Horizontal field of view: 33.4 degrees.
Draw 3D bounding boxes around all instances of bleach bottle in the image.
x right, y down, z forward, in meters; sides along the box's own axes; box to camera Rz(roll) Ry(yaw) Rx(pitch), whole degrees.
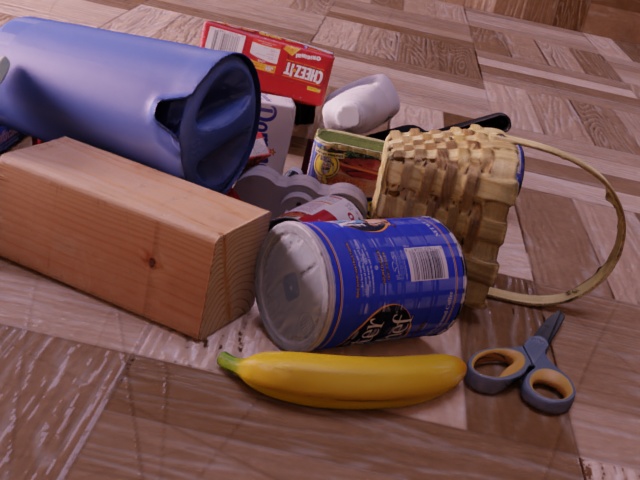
[{"bbox_3d":[0.041,-0.157,1.306,0.103,0.068,0.250,-23,7,12],"label":"bleach bottle"}]

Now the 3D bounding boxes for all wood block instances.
[{"bbox_3d":[-0.156,-0.006,0.872,0.206,0.091,0.090,21,23,20],"label":"wood block"}]

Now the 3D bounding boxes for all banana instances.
[{"bbox_3d":[0.027,0.098,0.784,0.197,0.037,0.070,6,22,-17],"label":"banana"}]

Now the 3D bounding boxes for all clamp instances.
[{"bbox_3d":[0.118,-0.111,1.284,0.164,0.036,0.210,-34,26,-21],"label":"clamp"}]

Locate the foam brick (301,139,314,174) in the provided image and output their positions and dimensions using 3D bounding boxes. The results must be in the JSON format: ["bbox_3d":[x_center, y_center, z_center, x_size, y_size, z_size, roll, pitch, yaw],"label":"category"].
[{"bbox_3d":[0.025,-0.082,1.220,0.078,0.053,0.051,0,24,-27],"label":"foam brick"}]

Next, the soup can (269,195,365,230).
[{"bbox_3d":[-0.006,0.001,0.969,0.069,0.068,0.102,20,22,20],"label":"soup can"}]

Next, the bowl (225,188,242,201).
[{"bbox_3d":[-0.133,-0.032,1.001,0.162,0.055,0.162,10,21,-4],"label":"bowl"}]

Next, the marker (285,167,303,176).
[{"bbox_3d":[-0.040,-0.056,1.164,0.020,0.020,0.121,15,21,7],"label":"marker"}]

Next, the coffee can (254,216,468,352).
[{"bbox_3d":[0.033,0.034,0.859,0.140,0.103,0.103,-3,26,-35],"label":"coffee can"}]

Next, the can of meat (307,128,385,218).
[{"bbox_3d":[0.034,-0.067,1.143,0.102,0.084,0.057,12,21,0],"label":"can of meat"}]

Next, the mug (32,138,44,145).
[{"bbox_3d":[-0.259,-0.127,1.120,0.081,0.093,0.117,-1,43,-20],"label":"mug"}]

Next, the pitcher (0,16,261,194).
[{"bbox_3d":[-0.180,-0.127,0.979,0.243,0.149,0.144,18,52,22],"label":"pitcher"}]

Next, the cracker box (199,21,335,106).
[{"bbox_3d":[-0.067,-0.229,1.378,0.164,0.072,0.213,15,10,-3],"label":"cracker box"}]

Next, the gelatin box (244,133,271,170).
[{"bbox_3d":[-0.106,-0.076,1.097,0.089,0.030,0.073,-29,-7,36],"label":"gelatin box"}]

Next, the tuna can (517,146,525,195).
[{"bbox_3d":[0.212,-0.079,1.271,0.033,0.086,0.086,9,21,-13],"label":"tuna can"}]

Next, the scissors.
[{"bbox_3d":[0.196,0.101,0.900,0.096,0.016,0.201,29,26,33],"label":"scissors"}]

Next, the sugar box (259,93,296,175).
[{"bbox_3d":[-0.121,-0.124,1.190,0.176,0.093,0.048,8,22,-11],"label":"sugar box"}]
